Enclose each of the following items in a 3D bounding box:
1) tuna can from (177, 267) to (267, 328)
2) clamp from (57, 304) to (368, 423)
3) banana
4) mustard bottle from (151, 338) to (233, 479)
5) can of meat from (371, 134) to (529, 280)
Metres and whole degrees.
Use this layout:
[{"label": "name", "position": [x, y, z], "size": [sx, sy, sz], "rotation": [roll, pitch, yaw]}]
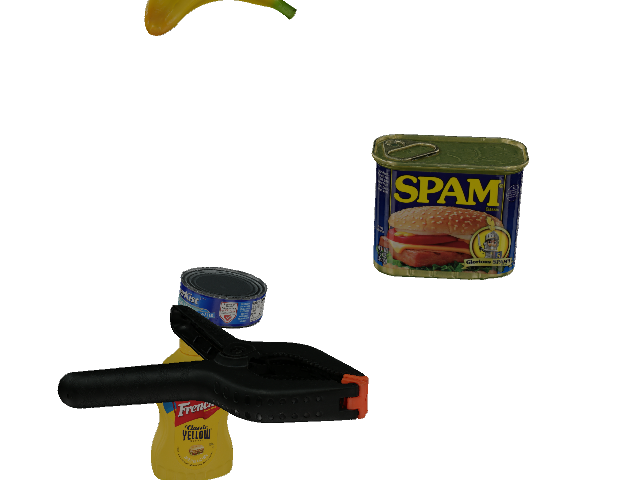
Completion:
[{"label": "tuna can", "position": [-0.097, 0.056, 1.051], "size": [0.086, 0.034, 0.086], "rotation": [9, 16, -3]}, {"label": "clamp", "position": [-0.062, 0.092, 0.785], "size": [0.210, 0.036, 0.164], "rotation": [5, 19, 16]}, {"label": "banana", "position": [-0.102, -0.232, 1.003], "size": [0.197, 0.070, 0.037], "rotation": [-22, -28, -47]}, {"label": "mustard bottle", "position": [-0.148, 0.186, 1.256], "size": [0.096, 0.192, 0.058], "rotation": [0, 16, -15]}, {"label": "can of meat", "position": [0.085, -0.022, 0.719], "size": [0.102, 0.084, 0.057], "rotation": [3, 25, 5]}]
